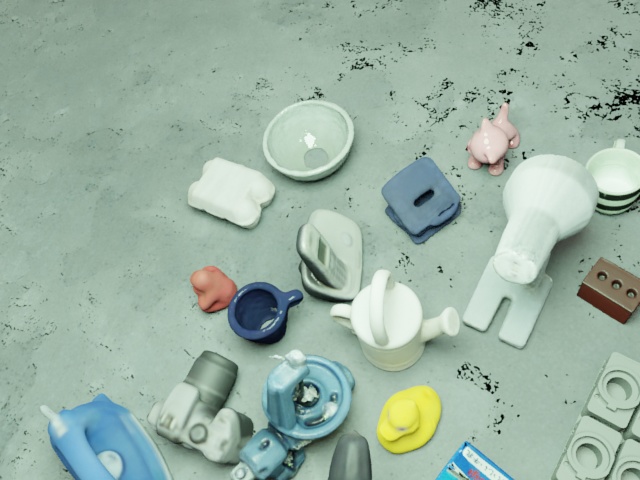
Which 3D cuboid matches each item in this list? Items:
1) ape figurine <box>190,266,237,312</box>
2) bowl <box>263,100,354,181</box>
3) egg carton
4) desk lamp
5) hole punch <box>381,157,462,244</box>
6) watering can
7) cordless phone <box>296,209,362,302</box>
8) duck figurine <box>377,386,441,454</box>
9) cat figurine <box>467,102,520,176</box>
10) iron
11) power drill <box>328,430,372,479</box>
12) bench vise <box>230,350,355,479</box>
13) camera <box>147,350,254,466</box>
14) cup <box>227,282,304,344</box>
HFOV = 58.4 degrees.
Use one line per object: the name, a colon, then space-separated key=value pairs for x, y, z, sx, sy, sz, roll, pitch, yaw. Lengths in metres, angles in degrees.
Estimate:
ape figurine: x=-0.181 y=0.075 z=0.934 sx=0.076 sy=0.092 sz=0.078 roll=13 pitch=66 yaw=19
bowl: x=-0.015 y=-0.168 z=1.037 sx=0.167 sy=0.075 sz=0.167 roll=-5 pitch=61 yaw=10
egg carton: x=-0.158 y=-0.084 z=1.027 sx=0.150 sy=0.069 sz=0.107 roll=20 pitch=68 yaw=21
desk lamp: x=0.287 y=0.017 z=0.791 sx=0.117 sy=0.214 sz=0.203 roll=22 pitch=69 yaw=22
hole punch: x=0.167 y=-0.066 z=0.932 sx=0.109 sy=0.091 sz=0.101 roll=-37 pitch=61 yaw=-8
watering can: x=0.101 y=0.107 z=0.795 sx=0.172 sy=0.194 sz=0.101 roll=-14 pitch=60 yaw=5
cordless phone: x=0.008 y=0.003 z=0.876 sx=0.094 sy=0.185 sz=0.147 roll=-4 pitch=62 yaw=11
duck figurine: x=0.120 y=0.239 z=0.783 sx=0.105 sy=0.086 sz=0.077 roll=-42 pitch=62 yaw=-11
cat figurine: x=0.285 y=-0.168 z=0.945 sx=0.067 sy=0.118 sz=0.128 roll=22 pitch=69 yaw=22
iron: x=-0.292 y=0.325 z=0.796 sx=0.257 sy=0.142 sz=0.119 roll=38 pitch=76 yaw=27
power drill: x=0.038 y=0.356 z=0.668 sx=0.075 sy=0.209 sz=0.229 roll=1 pitch=63 yaw=14
bench vise: x=-0.036 y=0.232 z=0.743 sx=0.121 sy=0.220 sz=0.207 roll=16 pitch=67 yaw=20
camera: x=-0.165 y=0.238 z=0.838 sx=0.142 sy=0.101 sz=0.137 roll=17 pitch=67 yaw=20
cup: x=-0.074 y=0.117 z=0.886 sx=0.118 sy=0.095 sz=0.091 roll=-23 pitch=60 yaw=0
